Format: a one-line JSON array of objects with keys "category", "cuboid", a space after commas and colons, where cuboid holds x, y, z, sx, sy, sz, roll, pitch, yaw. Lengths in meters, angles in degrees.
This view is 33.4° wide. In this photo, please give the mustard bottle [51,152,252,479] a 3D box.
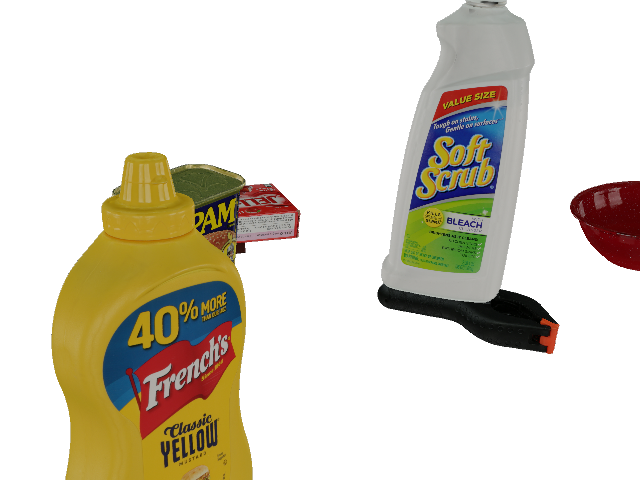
[{"category": "mustard bottle", "cuboid": [-0.076, 0.055, 0.493, 0.096, 0.192, 0.058, -16, 23, -42]}]

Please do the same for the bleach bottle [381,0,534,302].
[{"category": "bleach bottle", "cuboid": [0.109, -0.080, 0.839, 0.103, 0.251, 0.068, 9, 23, 14]}]

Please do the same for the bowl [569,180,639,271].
[{"category": "bowl", "cuboid": [0.341, -0.011, 1.107, 0.162, 0.055, 0.162, -3, 23, 1]}]

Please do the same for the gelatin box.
[{"category": "gelatin box", "cuboid": [-0.072, -0.025, 0.980, 0.089, 0.030, 0.073, -6, 25, -20]}]

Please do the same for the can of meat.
[{"category": "can of meat", "cuboid": [-0.103, -0.001, 0.776, 0.058, 0.084, 0.101, 19, 26, 29]}]

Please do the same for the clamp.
[{"category": "clamp", "cuboid": [0.154, 0.058, 1.022, 0.172, 0.039, 0.120, 21, 35, 27]}]

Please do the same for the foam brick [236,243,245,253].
[{"category": "foam brick", "cuboid": [-0.130, -0.016, 1.270, 0.078, 0.053, 0.051, -4, 28, -4]}]
